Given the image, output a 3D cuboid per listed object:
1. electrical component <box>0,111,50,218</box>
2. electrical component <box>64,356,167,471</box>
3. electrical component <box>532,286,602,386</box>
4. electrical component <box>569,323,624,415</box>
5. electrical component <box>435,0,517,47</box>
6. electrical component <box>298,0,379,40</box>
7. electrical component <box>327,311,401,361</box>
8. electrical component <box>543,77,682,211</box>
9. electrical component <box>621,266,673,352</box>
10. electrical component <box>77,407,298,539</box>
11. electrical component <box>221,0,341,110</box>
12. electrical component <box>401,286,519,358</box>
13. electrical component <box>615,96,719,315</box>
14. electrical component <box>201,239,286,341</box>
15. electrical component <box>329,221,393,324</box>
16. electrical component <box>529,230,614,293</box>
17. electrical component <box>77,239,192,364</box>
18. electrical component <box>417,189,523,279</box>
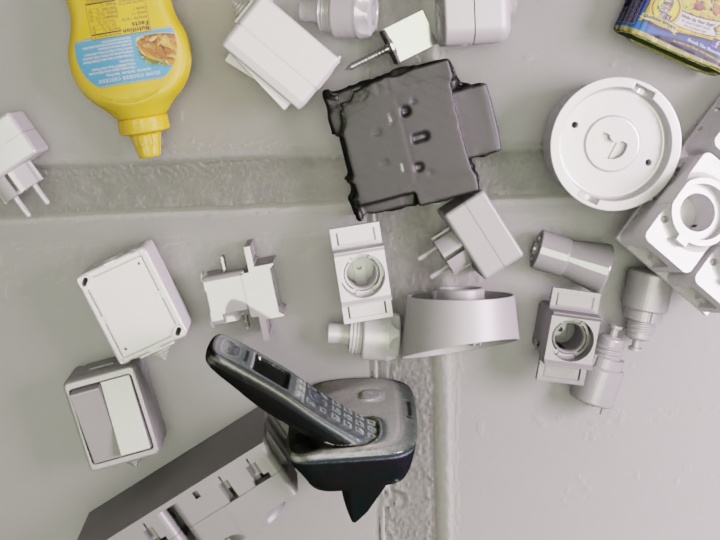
[{"bbox_3d":[-0.284,-0.080,0.874,0.066,0.047,0.076,-34,101,2],"label":"electrical component"},{"bbox_3d":[-0.205,0.125,0.909,0.062,0.061,0.096,-15,101,-1],"label":"electrical component"},{"bbox_3d":[0.175,0.054,0.920,0.042,0.064,0.081,9,99,-4],"label":"electrical component"},{"bbox_3d":[0.212,0.085,0.940,0.040,0.040,0.078,15,99,-6],"label":"electrical component"},{"bbox_3d":[0.093,-0.231,0.869,0.059,0.053,0.095,-4,100,-3],"label":"electrical component"},{"bbox_3d":[-0.018,-0.210,0.872,0.062,0.043,0.043,5,100,15],"label":"electrical component"},{"bbox_3d":[0.003,0.055,0.920,0.062,0.043,0.043,3,100,-3],"label":"electrical component"},{"bbox_3d":[0.204,-0.106,0.895,0.108,0.060,0.108,-1,100,-4],"label":"electrical component"},{"bbox_3d":[0.247,0.032,0.933,0.040,0.040,0.078,9,100,-5],"label":"electrical component"},{"bbox_3d":[-0.142,0.200,0.904,0.186,0.105,0.060,-32,101,2],"label":"electrical component"},{"bbox_3d":[-0.071,-0.176,0.864,0.096,0.061,0.061,39,96,-9],"label":"electrical component"},{"bbox_3d":[0.083,0.047,0.898,0.099,0.099,0.064,-1,94,-4],"label":"electrical component"},{"bbox_3d":[0.315,-0.067,0.889,0.105,0.060,0.186,39,82,-9],"label":"electrical component"},{"bbox_3d":[-0.098,0.019,0.907,0.064,0.042,0.081,-11,100,2],"label":"electrical component"},{"bbox_3d":[0.000,0.000,0.899,0.042,0.064,0.081,-9,101,-4],"label":"electrical component"},{"bbox_3d":[0.179,-0.010,0.921,0.065,0.044,0.044,17,99,-2],"label":"electrical component"},{"bbox_3d":[-0.182,0.030,0.894,0.062,0.061,0.096,-25,101,1],"label":"electrical component"},{"bbox_3d":[0.085,-0.022,0.909,0.077,0.047,0.065,-33,100,2],"label":"electrical component"}]
